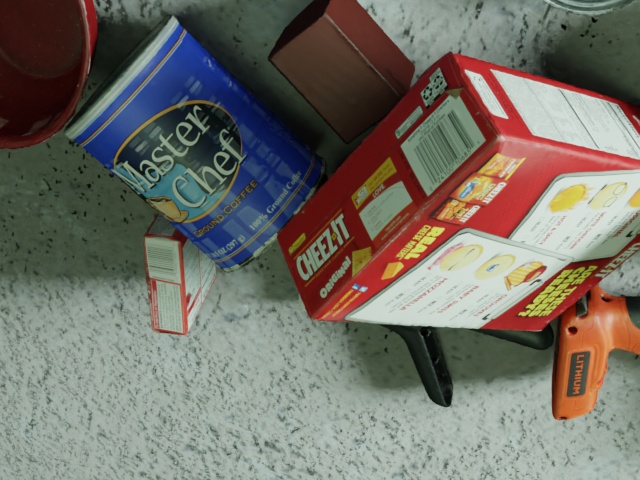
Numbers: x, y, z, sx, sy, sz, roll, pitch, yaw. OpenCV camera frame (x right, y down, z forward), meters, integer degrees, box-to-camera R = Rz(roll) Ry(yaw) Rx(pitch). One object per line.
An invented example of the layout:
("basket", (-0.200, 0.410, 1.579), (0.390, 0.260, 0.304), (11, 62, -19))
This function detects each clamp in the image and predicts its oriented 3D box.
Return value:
("clamp", (0.083, 0.046, 0.774), (0.120, 0.039, 0.171), (-32, 112, 30))

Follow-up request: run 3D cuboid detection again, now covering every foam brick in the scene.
("foam brick", (0.014, -0.111, 0.672), (0.051, 0.053, 0.078), (-33, 111, 31))

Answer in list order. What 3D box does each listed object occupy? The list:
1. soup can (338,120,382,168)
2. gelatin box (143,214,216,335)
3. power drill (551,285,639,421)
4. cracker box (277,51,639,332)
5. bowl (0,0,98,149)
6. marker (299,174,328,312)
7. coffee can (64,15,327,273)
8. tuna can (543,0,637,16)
("soup can", (0.052, -0.042, 0.703), (0.068, 0.068, 0.102), (35, 125, -12))
("gelatin box", (-0.101, 0.013, 0.777), (0.030, 0.073, 0.089), (8, 127, 9))
("power drill", (0.261, 0.095, 0.756), (0.188, 0.057, 0.184), (2, 122, 9))
("cracker box", (0.107, -0.019, 0.637), (0.213, 0.072, 0.164), (5, 140, -41))
("bowl", (-0.200, -0.143, 0.687), (0.162, 0.055, 0.162), (10, 114, 23))
("marker", (-0.005, 0.001, 0.777), (0.020, 0.020, 0.121), (8, 126, 8))
("coffee can", (-0.080, -0.062, 0.700), (0.140, 0.102, 0.103), (42, 124, -17))
("tuna can", (0.154, -0.174, 0.604), (0.086, 0.033, 0.086), (7, 126, 9))
